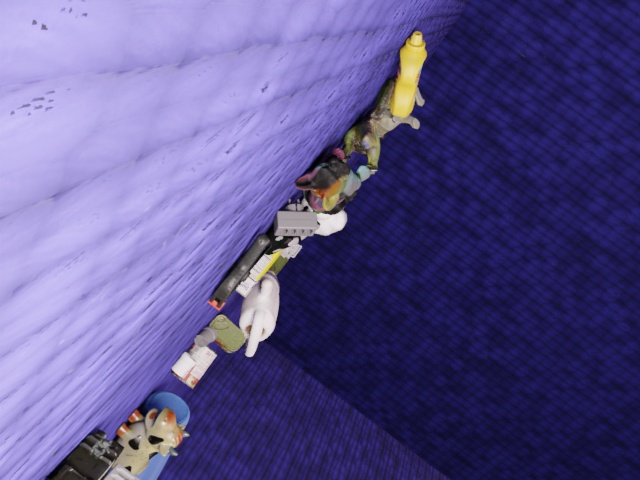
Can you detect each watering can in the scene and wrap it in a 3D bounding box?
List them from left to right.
[{"bbox_3d":[-0.161,0.170,1.434,0.230,0.104,0.339,-88,-167,-50],"label":"watering can"}]

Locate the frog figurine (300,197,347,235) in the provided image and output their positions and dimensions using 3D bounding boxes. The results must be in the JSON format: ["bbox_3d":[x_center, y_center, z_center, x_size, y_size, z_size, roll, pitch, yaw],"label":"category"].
[{"bbox_3d":[0.004,-0.068,1.343,0.122,0.137,0.160,-63,-179,7],"label":"frog figurine"}]

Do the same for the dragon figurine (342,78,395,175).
[{"bbox_3d":[0.129,-0.298,1.293,0.408,0.122,0.244,140,-31,-84],"label":"dragon figurine"}]
